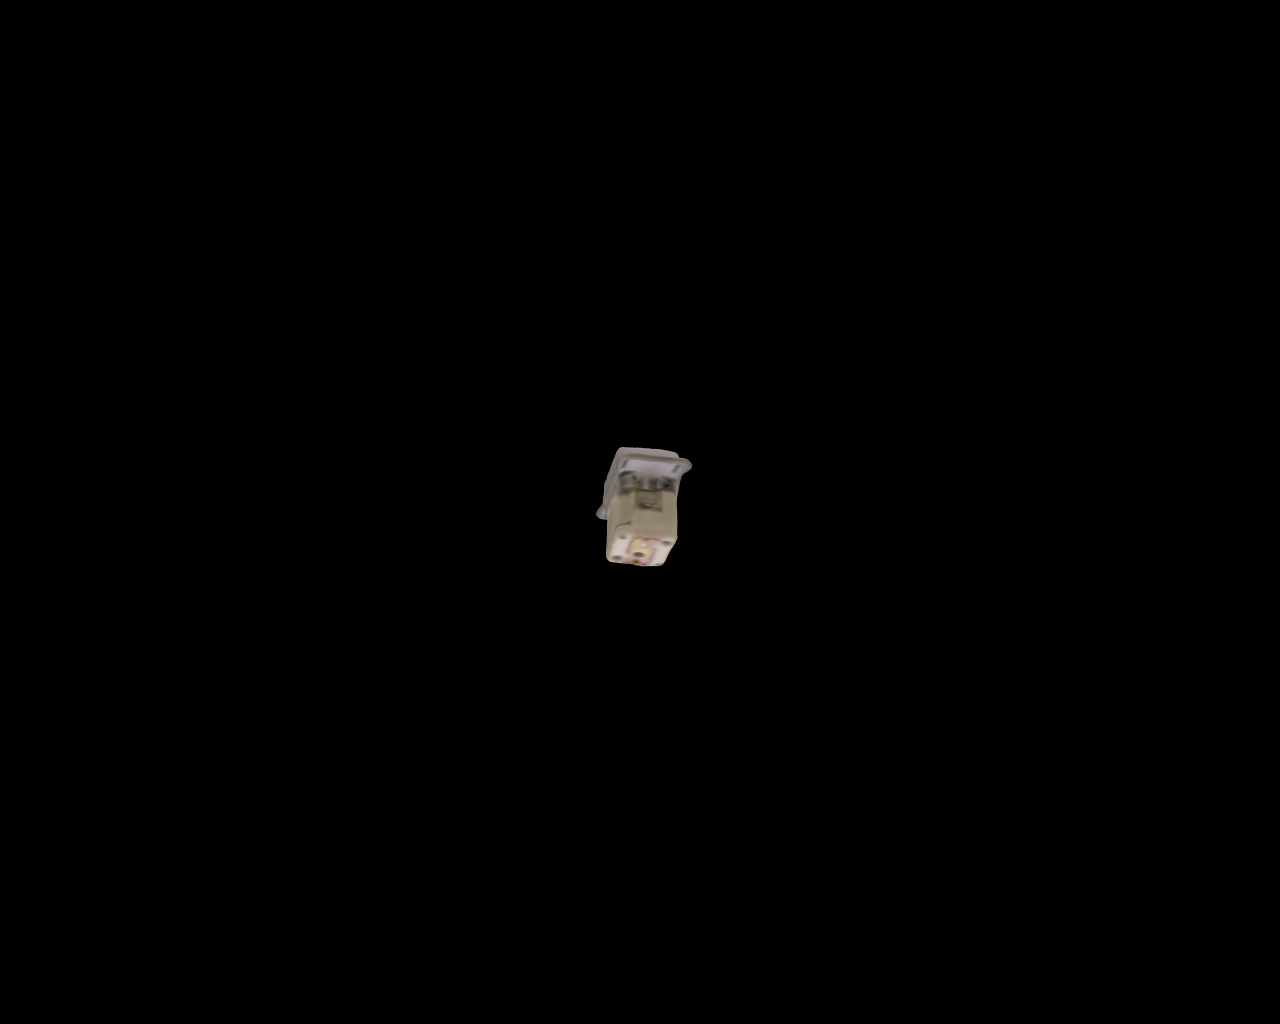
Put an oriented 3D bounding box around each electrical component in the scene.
[{"bbox_3d":[0.001,-0.003,0.650,0.042,0.064,0.081,5,-28,-10],"label":"electrical component"}]
